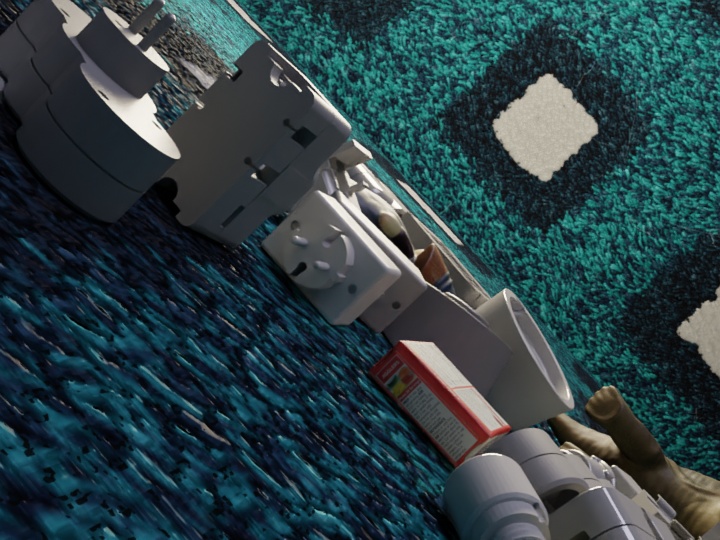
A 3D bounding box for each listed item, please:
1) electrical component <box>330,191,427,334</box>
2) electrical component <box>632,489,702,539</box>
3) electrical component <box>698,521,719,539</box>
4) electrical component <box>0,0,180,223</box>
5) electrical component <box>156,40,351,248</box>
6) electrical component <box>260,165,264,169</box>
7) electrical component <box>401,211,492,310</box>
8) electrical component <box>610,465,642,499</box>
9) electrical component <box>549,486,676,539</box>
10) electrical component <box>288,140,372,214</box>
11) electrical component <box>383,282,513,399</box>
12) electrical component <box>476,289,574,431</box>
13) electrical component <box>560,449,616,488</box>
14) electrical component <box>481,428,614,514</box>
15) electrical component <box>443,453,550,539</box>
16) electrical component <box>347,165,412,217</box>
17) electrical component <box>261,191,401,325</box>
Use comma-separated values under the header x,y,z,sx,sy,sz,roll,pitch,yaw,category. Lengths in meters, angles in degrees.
x,y,z,sx,sy,sz,roll,pitch,yaw,category
0.000,0.000,0.692,0.083,0.047,0.075,44,8,-16,electrical component
0.202,0.202,0.677,0.121,0.063,0.078,45,8,-8,electrical component
0.192,0.189,0.592,0.055,0.089,0.050,51,9,33,electrical component
-0.106,-0.084,0.453,0.052,0.074,0.138,40,10,-40,electrical component
-0.056,-0.061,0.544,0.050,0.089,0.056,50,8,23,electrical component
-0.073,-0.063,0.671,0.061,0.035,0.035,48,8,28,electrical component
0.063,0.013,0.926,0.078,0.057,0.113,38,12,-49,electrical component
0.189,0.183,0.767,0.076,0.047,0.083,37,12,-50,electrical component
0.134,0.157,0.544,0.095,0.054,0.059,37,21,-44,electrical component
-0.030,-0.057,0.750,0.042,0.081,0.063,23,47,-70,electrical component
0.058,0.053,0.764,0.099,0.064,0.099,38,-4,3,electrical component
0.117,0.076,0.854,0.108,0.060,0.108,54,15,-22,electrical component
0.140,0.142,0.732,0.062,0.048,0.048,33,14,-34,electrical component
0.104,0.123,0.602,0.138,0.052,0.073,39,11,-45,electrical component
0.064,0.114,0.473,0.040,0.040,0.078,43,9,-26,electrical component
0.007,-0.051,0.968,0.059,0.054,0.095,51,9,34,electrical component
-0.021,-0.007,0.618,0.065,0.047,0.077,48,8,12,electrical component
